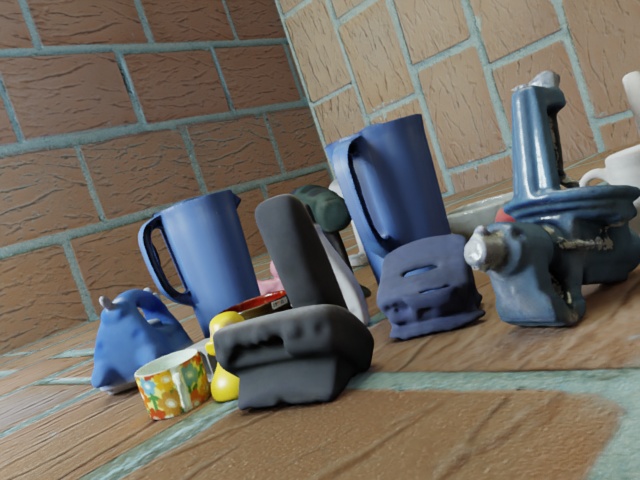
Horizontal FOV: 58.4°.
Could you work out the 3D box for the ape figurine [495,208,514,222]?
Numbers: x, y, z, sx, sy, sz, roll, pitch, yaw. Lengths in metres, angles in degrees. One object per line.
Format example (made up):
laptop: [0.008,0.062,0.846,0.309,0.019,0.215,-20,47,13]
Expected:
ape figurine: [0.238,0.004,0.702,0.078,0.092,0.076,-18,3,0]

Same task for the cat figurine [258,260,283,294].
cat figurine: [-0.085,0.072,1.140,0.128,0.118,0.067,-19,4,-8]

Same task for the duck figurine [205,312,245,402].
duck figurine: [-0.091,0.120,0.640,0.077,0.086,0.105,-17,4,23]

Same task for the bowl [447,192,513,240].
bowl: [0.318,-0.036,1.085,0.167,0.075,0.167,-18,3,1]

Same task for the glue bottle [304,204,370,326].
glue bottle: [0.004,0.037,0.736,0.078,0.173,0.037,-18,4,9]

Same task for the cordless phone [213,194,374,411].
cordless phone: [-0.041,0.057,0.546,0.147,0.185,0.094,-17,4,23]

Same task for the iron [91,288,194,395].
iron: [-0.267,0.135,0.881,0.118,0.141,0.258,-18,3,2]

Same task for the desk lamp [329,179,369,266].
desk lamp: [0.097,-0.052,1.355,0.118,0.213,0.202,-20,4,-26]

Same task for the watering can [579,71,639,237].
watering can: [0.362,-0.085,0.595,0.172,0.194,0.101,-18,4,12]

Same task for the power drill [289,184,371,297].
power drill: [0.009,0.003,0.961,0.076,0.208,0.229,-19,4,-16]

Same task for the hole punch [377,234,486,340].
hole punch: [0.120,0.048,0.630,0.108,0.091,0.101,-17,4,22]

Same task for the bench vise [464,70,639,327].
bench vise: [0.211,-0.044,0.520,0.121,0.220,0.208,-15,4,40]
